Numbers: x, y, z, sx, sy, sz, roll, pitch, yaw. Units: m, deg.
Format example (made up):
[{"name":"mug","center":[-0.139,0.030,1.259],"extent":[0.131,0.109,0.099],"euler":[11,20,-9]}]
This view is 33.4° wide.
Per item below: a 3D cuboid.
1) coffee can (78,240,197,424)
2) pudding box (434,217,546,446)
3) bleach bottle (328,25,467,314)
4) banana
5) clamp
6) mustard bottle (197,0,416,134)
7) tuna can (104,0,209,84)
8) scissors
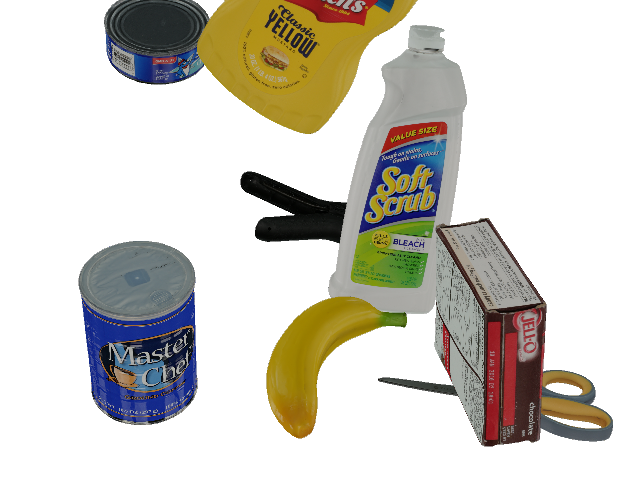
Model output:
[{"name":"coffee can","center":[-0.166,0.086,0.989],"extent":[0.103,0.140,0.103],"euler":[2,39,-2]},{"name":"pudding box","center":[0.097,0.051,0.622],"extent":[0.039,0.090,0.113],"euler":[-6,27,-8]},{"name":"bleach bottle","center":[0.070,-0.063,0.944],"extent":[0.102,0.251,0.068],"euler":[7,19,3]},{"name":"banana","center":[0.000,0.083,0.796],"extent":[0.070,0.037,0.197],"euler":[8,24,24]},{"name":"clamp","center":[0.012,-0.018,1.175],"extent":[0.210,0.036,0.164],"euler":[15,21,-8]},{"name":"mustard bottle","center":[0.008,-0.154,0.621],"extent":[0.192,0.096,0.058],"euler":[-50,4,41]},{"name":"tuna can","center":[-0.134,-0.167,0.880],"extent":[0.086,0.086,0.034],"euler":[0,-43,-8]},{"name":"scissors","center":[0.159,0.129,0.944],"extent":[0.202,0.016,0.096],"euler":[16,28,14]}]
